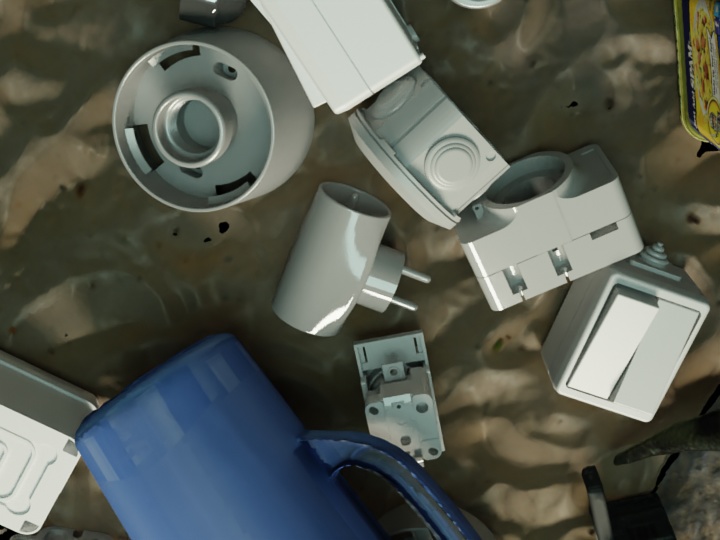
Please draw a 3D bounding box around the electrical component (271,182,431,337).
[{"bbox_3d":[0.000,0.000,0.610,0.079,0.044,0.077,21,110,-8],"label":"electrical component"}]

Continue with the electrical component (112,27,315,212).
[{"bbox_3d":[-0.080,-0.080,0.581,0.099,0.064,0.099,4,107,12],"label":"electrical component"}]

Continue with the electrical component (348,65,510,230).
[{"bbox_3d":[0.036,-0.065,0.566,0.051,0.080,0.080,-42,106,10],"label":"electrical component"}]

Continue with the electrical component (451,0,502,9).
[{"bbox_3d":[0.059,-0.152,0.540,0.043,0.062,0.043,0,112,0],"label":"electrical component"}]

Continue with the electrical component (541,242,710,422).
[{"bbox_3d":[0.153,0.030,0.613,0.062,0.061,0.096,19,110,-7],"label":"electrical component"}]

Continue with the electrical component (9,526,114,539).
[{"bbox_3d":[-0.187,0.204,0.684,0.078,0.058,0.057,9,108,-4],"label":"electrical component"}]

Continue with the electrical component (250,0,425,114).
[{"bbox_3d":[-0.018,-0.135,0.547,0.061,0.061,0.096,-31,109,11],"label":"electrical component"}]

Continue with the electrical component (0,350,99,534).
[{"bbox_3d":[-0.222,0.094,0.640,0.113,0.057,0.078,28,109,-11],"label":"electrical component"}]

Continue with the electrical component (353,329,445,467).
[{"bbox_3d":[0.024,0.080,0.632,0.042,0.063,0.081,-11,110,2],"label":"electrical component"}]

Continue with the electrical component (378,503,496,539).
[{"bbox_3d":[0.043,0.198,0.675,0.099,0.064,0.099,5,114,11],"label":"electrical component"}]

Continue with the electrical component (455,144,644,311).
[{"bbox_3d":[0.100,-0.027,0.592,0.089,0.050,0.055,-23,118,9],"label":"electrical component"}]
